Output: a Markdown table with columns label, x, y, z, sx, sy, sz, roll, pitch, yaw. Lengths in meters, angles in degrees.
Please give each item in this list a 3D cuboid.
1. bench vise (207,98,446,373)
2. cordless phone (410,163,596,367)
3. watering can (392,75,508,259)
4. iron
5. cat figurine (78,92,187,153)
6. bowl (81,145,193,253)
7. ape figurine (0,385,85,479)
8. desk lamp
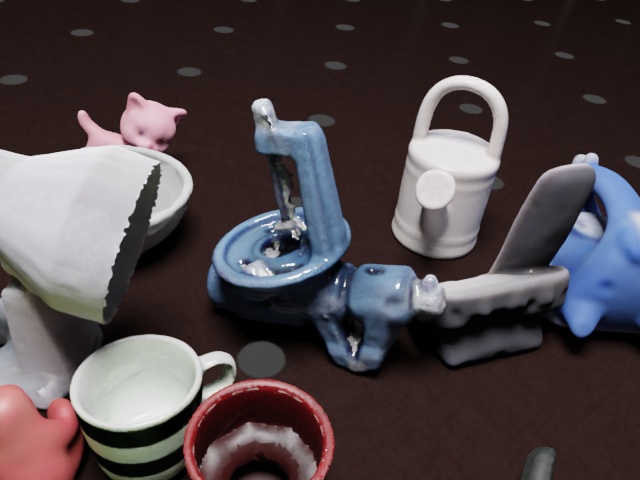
| label | x | y | z | sx | sy | sz | roll | pitch | yaw |
| --- | --- | --- | --- | --- | --- | --- | --- | --- | --- |
| bench vise | 0.005 | -0.005 | 0.482 | 0.207 | 0.220 | 0.121 | 6 | 37 | 0 |
| cordless phone | 0.159 | 0.013 | 0.510 | 0.148 | 0.185 | 0.094 | -11 | 40 | -22 |
| watering can | 0.143 | -0.078 | 0.621 | 0.101 | 0.194 | 0.173 | 5 | 37 | -2 |
| iron | 0.285 | -0.016 | 0.604 | 0.118 | 0.141 | 0.258 | 5 | 37 | -2 |
| cat figurine | -0.228 | -0.128 | 0.692 | 0.128 | 0.118 | 0.067 | 5 | 37 | -2 |
| bowl | -0.217 | -0.030 | 0.600 | 0.167 | 0.075 | 0.167 | 4 | 37 | -3 |
| ape figurine | -0.198 | 0.131 | 0.377 | 0.078 | 0.092 | 0.076 | -13 | 41 | -24 |
| desk lamp | -0.215 | 0.022 | 0.416 | 0.203 | 0.214 | 0.118 | 5 | 37 | -1 |
